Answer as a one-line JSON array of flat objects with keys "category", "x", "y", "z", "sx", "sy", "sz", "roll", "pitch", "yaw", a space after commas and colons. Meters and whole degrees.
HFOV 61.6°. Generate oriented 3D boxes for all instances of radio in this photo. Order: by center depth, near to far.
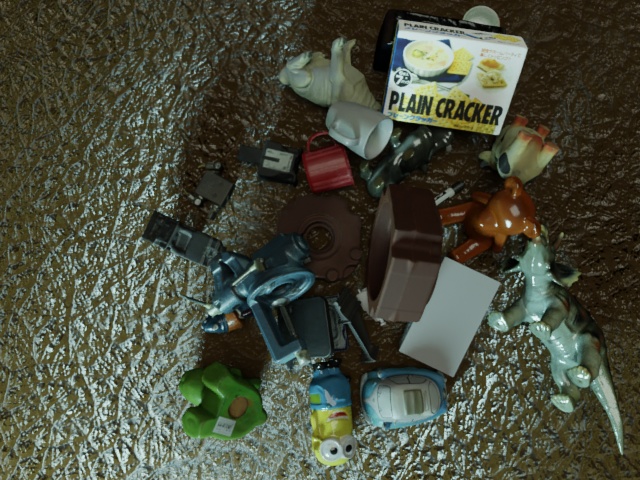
[{"category": "radio", "x": 0.221, "y": -0.357, "z": 1.009, "sx": 0.230, "sy": 0.131, "sz": 0.073, "roll": 9, "pitch": 85, "yaw": 2}]

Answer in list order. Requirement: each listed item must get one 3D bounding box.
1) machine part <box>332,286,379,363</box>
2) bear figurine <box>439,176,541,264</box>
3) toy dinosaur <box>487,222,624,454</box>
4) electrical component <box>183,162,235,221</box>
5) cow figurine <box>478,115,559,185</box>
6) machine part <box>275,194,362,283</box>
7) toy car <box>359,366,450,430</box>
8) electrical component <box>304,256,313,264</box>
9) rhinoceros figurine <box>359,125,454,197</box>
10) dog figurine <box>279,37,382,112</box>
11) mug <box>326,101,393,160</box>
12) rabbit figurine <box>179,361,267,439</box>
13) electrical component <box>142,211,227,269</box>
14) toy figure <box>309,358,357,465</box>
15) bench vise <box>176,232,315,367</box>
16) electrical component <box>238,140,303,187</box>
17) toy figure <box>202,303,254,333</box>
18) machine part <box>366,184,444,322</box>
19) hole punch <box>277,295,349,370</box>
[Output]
[{"category": "machine part", "x": 0.065, "y": 0.155, "z": 0.970, "sx": 0.039, "sy": 0.084, "sz": 0.138, "roll": -22, "pitch": 101, "yaw": 19}, {"category": "bear figurine", "x": 0.290, "y": -0.030, "z": 0.937, "sx": 0.132, "sy": 0.196, "sz": 0.120, "roll": -22, "pitch": 87, "yaw": 0}, {"category": "toy dinosaur", "x": 0.436, "y": 0.159, "z": 0.951, "sx": 0.192, "sy": 0.131, "sz": 0.404, "roll": -40, "pitch": 99, "yaw": -32}, {"category": "electrical component", "x": -0.210, "y": -0.099, "z": 1.027, "sx": 0.078, "sy": 0.045, "sz": 0.102, "roll": 34, "pitch": 85, "yaw": 6}, {"category": "cow figurine", "x": 0.350, "y": -0.153, "z": 0.964, "sx": 0.085, "sy": 0.195, "sz": 0.127, "roll": 27, "pitch": 119, "yaw": -2}, {"category": "machine part", "x": -0.002, "y": -0.003, "z": 1.008, "sx": 0.179, "sy": 0.056, "sz": 0.179, "roll": 0, "pitch": 82, "yaw": 1}, {"category": "toy car", "x": 0.152, "y": 0.281, "z": 0.949, "sx": 0.162, "sy": 0.103, "sz": 0.109, "roll": -3, "pitch": 84, "yaw": 2}, {"category": "electrical component", "x": -0.050, "y": 0.064, "z": 0.959, "sx": 0.094, "sy": 0.021, "sz": 0.063, "roll": -27, "pitch": 76, "yaw": 11}, {"category": "rhinoceros figurine", "x": 0.164, "y": -0.149, "z": 0.999, "sx": 0.190, "sy": 0.112, "sz": 0.073, "roll": -40, "pitch": 55, "yaw": 9}, {"category": "dog figurine", "x": 0.026, "y": -0.266, "z": 1.026, "sx": 0.172, "sy": 0.121, "sz": 0.190, "roll": -12, "pitch": 102, "yaw": 32}, {"category": "mug", "x": 0.056, "y": -0.196, "z": 0.946, "sx": 0.107, "sy": 0.080, "sz": 0.109, "roll": 36, "pitch": 48, "yaw": 27}, {"category": "rabbit figurine", "x": -0.174, "y": 0.265, "z": 0.942, "sx": 0.159, "sy": 0.170, "sz": 0.121, "roll": 20, "pitch": 85, "yaw": -38}, {"category": "electrical component", "x": -0.250, "y": -0.001, "z": 0.972, "sx": 0.134, "sy": 0.114, "sz": 0.058, "roll": 19, "pitch": 80, "yaw": 47}, {"category": "toy figure", "x": 0.022, "y": 0.306, "z": 0.959, "sx": 0.082, "sy": 0.089, "sz": 0.180, "roll": -9, "pitch": 75, "yaw": 5}, {"category": "bench vise", "x": -0.091, "y": 0.107, "z": 0.890, "sx": 0.224, "sy": 0.128, "sz": 0.241, "roll": -31, "pitch": 65, "yaw": 7}, {"category": "electrical component", "x": -0.095, "y": -0.149, "z": 1.030, "sx": 0.119, "sy": 0.047, "sz": 0.074, "roll": 9, "pitch": 83, "yaw": 2}, {"category": "toy figure", "x": -0.145, "y": 0.126, "z": 0.990, "sx": 0.154, "sy": 0.064, "sz": 0.057, "roll": -35, "pitch": 97, "yaw": -4}, {"category": "machine part", "x": 0.140, "y": 0.023, "z": 0.915, "sx": 0.087, "sy": 0.201, "sz": 0.200, "roll": 9, "pitch": 127, "yaw": -4}, {"category": "hole punch", "x": -0.011, "y": 0.158, "z": 0.983, "sx": 0.116, "sy": 0.092, "sz": 0.142, "roll": -11, "pitch": 85, "yaw": 30}]
